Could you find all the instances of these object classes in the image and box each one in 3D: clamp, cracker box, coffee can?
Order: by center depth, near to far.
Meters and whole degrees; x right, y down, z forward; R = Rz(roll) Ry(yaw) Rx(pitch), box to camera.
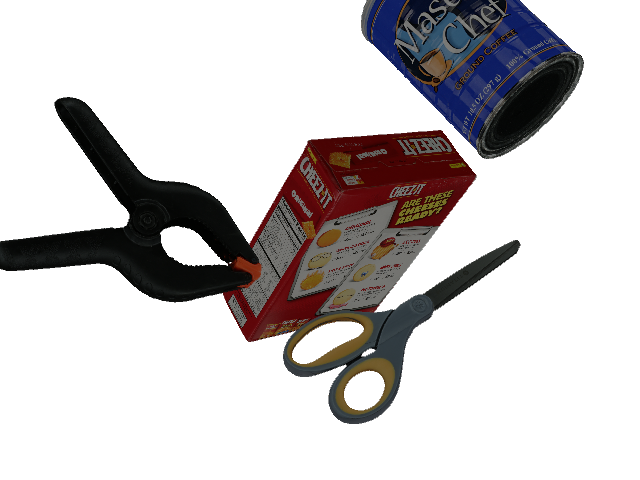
[{"bbox_3d":[-0.117,-0.020,0.691,0.171,0.120,0.039,17,-11,-17],"label":"clamp"},{"bbox_3d":[0.113,-0.146,0.810,0.102,0.140,0.103,-34,-23,-16],"label":"coffee can"},{"bbox_3d":[0.021,-0.005,1.001,0.163,0.072,0.214,-9,-35,-38],"label":"cracker box"}]

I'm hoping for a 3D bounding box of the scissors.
[{"bbox_3d":[0.073,0.069,0.781,0.201,0.096,0.016,-18,-29,-8],"label":"scissors"}]
